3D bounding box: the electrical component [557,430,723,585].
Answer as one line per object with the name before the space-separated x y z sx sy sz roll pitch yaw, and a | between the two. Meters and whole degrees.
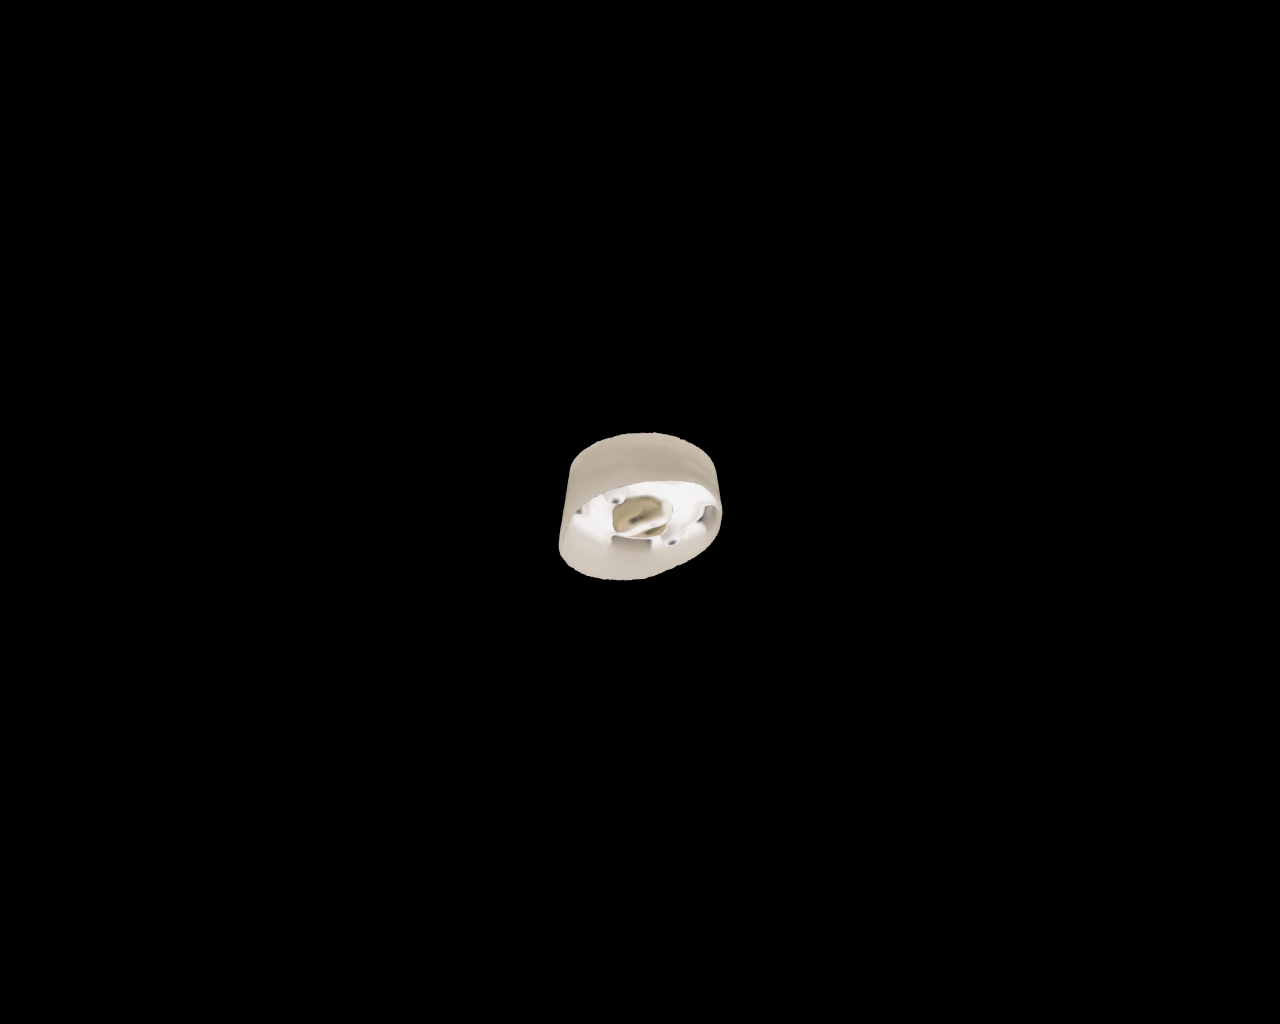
electrical component | 0.001 -0.003 0.650 0.099 0.064 0.099 0 -30 0
